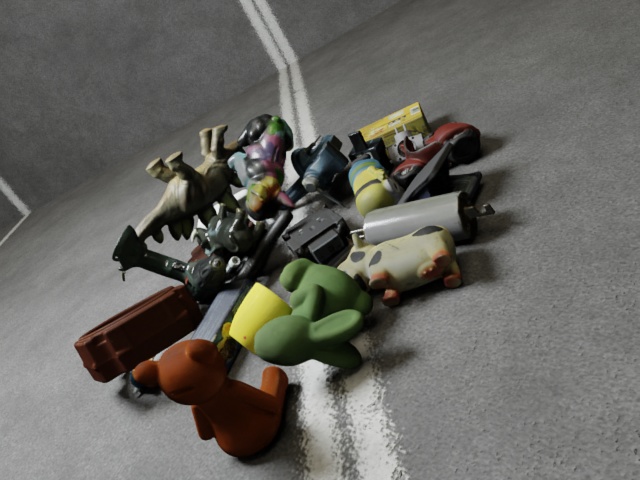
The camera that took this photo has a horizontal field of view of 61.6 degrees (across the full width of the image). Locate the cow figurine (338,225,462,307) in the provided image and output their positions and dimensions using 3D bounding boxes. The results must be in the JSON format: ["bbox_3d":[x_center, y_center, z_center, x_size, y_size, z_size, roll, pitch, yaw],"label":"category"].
[{"bbox_3d":[0.110,0.032,0.814,0.195,0.085,0.127,-21,34,24],"label":"cow figurine"}]

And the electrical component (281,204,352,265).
[{"bbox_3d":[-0.002,-0.003,1.018,0.115,0.058,0.134,-37,26,-5],"label":"electrical component"}]

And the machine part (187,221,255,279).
[{"bbox_3d":[-0.210,0.022,1.194,0.179,0.056,0.179,-24,29,14],"label":"machine part"}]

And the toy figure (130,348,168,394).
[{"bbox_3d":[-0.275,0.220,0.926,0.155,0.057,0.064,-20,3,25],"label":"toy figure"}]

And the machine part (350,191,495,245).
[{"bbox_3d":[0.160,-0.026,0.867,0.243,0.079,0.079,-12,33,33],"label":"machine part"}]

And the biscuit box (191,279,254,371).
[{"bbox_3d":[-0.165,0.153,0.918,0.063,0.059,0.203,-16,31,31],"label":"biscuit box"}]

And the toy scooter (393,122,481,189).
[{"bbox_3d":[0.220,-0.180,1.065,0.184,0.075,0.135,-30,33,10],"label":"toy scooter"}]

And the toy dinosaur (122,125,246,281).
[{"bbox_3d":[-0.286,-0.107,1.202,0.471,0.198,0.105,-42,25,-26],"label":"toy dinosaur"}]

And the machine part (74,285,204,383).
[{"bbox_3d":[-0.326,0.163,0.964,0.201,0.087,0.201,-32,8,-31],"label":"machine part"}]

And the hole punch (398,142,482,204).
[{"bbox_3d":[0.208,-0.088,0.935,0.116,0.092,0.142,-43,11,52],"label":"hole punch"}]

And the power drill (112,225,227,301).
[{"bbox_3d":[-0.276,0.044,1.015,0.232,0.207,0.086,121,164,-67],"label":"power drill"}]

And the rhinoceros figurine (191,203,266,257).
[{"bbox_3d":[-0.189,-0.010,1.083,0.190,0.073,0.112,5,69,52],"label":"rhinoceros figurine"}]

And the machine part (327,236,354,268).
[{"bbox_3d":[0.018,0.051,0.929,0.139,0.039,0.084,-44,21,-19],"label":"machine part"}]

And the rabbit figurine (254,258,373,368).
[{"bbox_3d":[-0.010,0.125,0.750,0.159,0.121,0.170,17,35,29],"label":"rabbit figurine"}]

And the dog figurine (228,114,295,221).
[{"bbox_3d":[-0.106,-0.146,1.116,0.191,0.108,0.219,-59,33,19],"label":"dog figurine"}]

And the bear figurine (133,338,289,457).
[{"bbox_3d":[-0.132,0.182,0.686,0.120,0.195,0.132,-29,25,11],"label":"bear figurine"}]

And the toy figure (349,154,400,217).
[{"bbox_3d":[0.101,-0.103,1.058,0.089,0.082,0.180,-46,31,14],"label":"toy figure"}]

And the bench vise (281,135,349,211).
[{"bbox_3d":[-0.029,-0.135,1.216,0.240,0.128,0.224,-39,29,33],"label":"bench vise"}]

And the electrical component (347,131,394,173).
[{"bbox_3d":[0.101,-0.189,1.158,0.075,0.119,0.048,-15,31,35],"label":"electrical component"}]

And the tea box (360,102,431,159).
[{"bbox_3d":[0.164,-0.237,1.230,0.170,0.068,0.098,-23,28,19],"label":"tea box"}]
